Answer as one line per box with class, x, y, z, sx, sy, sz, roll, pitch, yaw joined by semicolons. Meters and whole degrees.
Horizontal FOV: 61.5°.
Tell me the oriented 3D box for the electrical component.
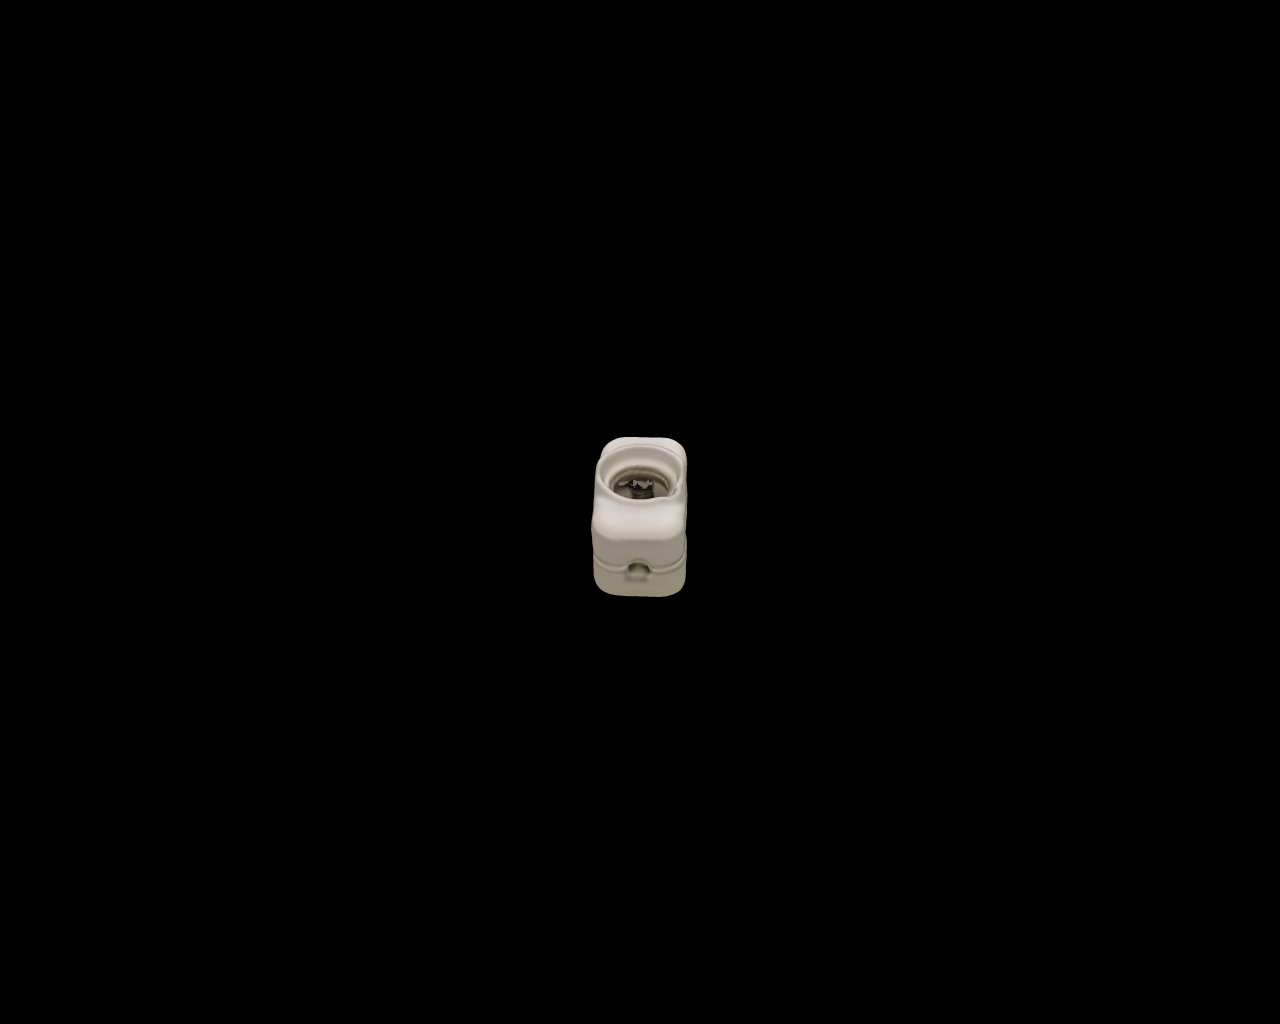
electrical component;0.001;-0.003;0.650;0.054;0.059;0.095;2;40;2
